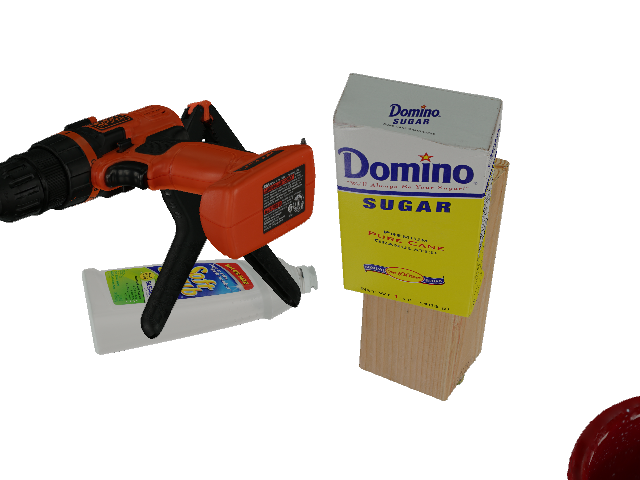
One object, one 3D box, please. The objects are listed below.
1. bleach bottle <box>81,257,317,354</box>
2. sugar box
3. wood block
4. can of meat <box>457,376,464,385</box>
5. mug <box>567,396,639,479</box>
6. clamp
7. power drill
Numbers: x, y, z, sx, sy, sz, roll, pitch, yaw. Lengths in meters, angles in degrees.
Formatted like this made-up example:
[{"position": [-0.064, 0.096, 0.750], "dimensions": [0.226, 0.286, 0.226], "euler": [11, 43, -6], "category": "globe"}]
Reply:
[{"position": [-0.130, 0.058, 1.176], "dimensions": [0.250, 0.068, 0.103], "euler": [-10, 36, -13], "category": "bleach bottle"}, {"position": [0.059, -0.022, 0.669], "dimensions": [0.093, 0.048, 0.176], "euler": [12, -32, 13], "category": "sugar box"}, {"position": [0.097, 0.026, 0.939], "dimensions": [0.091, 0.206, 0.090], "euler": [19, 38, 24], "category": "wood block"}, {"position": [0.157, 0.116, 1.300], "dimensions": [0.057, 0.084, 0.102], "euler": [10, 23, 6], "category": "can of meat"}, {"position": [0.139, 0.114, 0.363], "dimensions": [0.117, 0.081, 0.093], "euler": [5, 37, 8], "category": "mug"}, {"position": [-0.090, -0.021, 0.974], "dimensions": [0.164, 0.210, 0.036], "euler": [-2, 2, -36], "category": "clamp"}, {"position": [-0.113, -0.042, 0.729], "dimensions": [0.188, 0.057, 0.184], "euler": [17, 31, 30], "category": "power drill"}]
